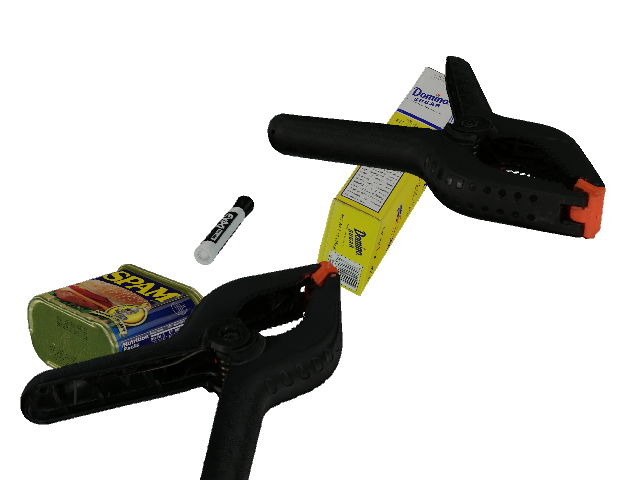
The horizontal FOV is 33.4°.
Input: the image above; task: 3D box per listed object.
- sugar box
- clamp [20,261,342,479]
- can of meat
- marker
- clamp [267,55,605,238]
[{"bbox_3d":[0.059,-0.049,0.843,0.048,0.176,0.093,28,-38,12],"label":"sugar box"},{"bbox_3d":[-0.038,0.065,0.501,0.171,0.039,0.120,-30,52,-34],"label":"clamp"},{"bbox_3d":[-0.142,0.061,0.746,0.102,0.057,0.083,18,25,38],"label":"can of meat"},{"bbox_3d":[-0.091,-0.012,1.029,0.020,0.020,0.121,0,26,18],"label":"marker"},{"bbox_3d":[0.078,-0.053,0.643,0.164,0.036,0.210,-19,36,-24],"label":"clamp"}]
